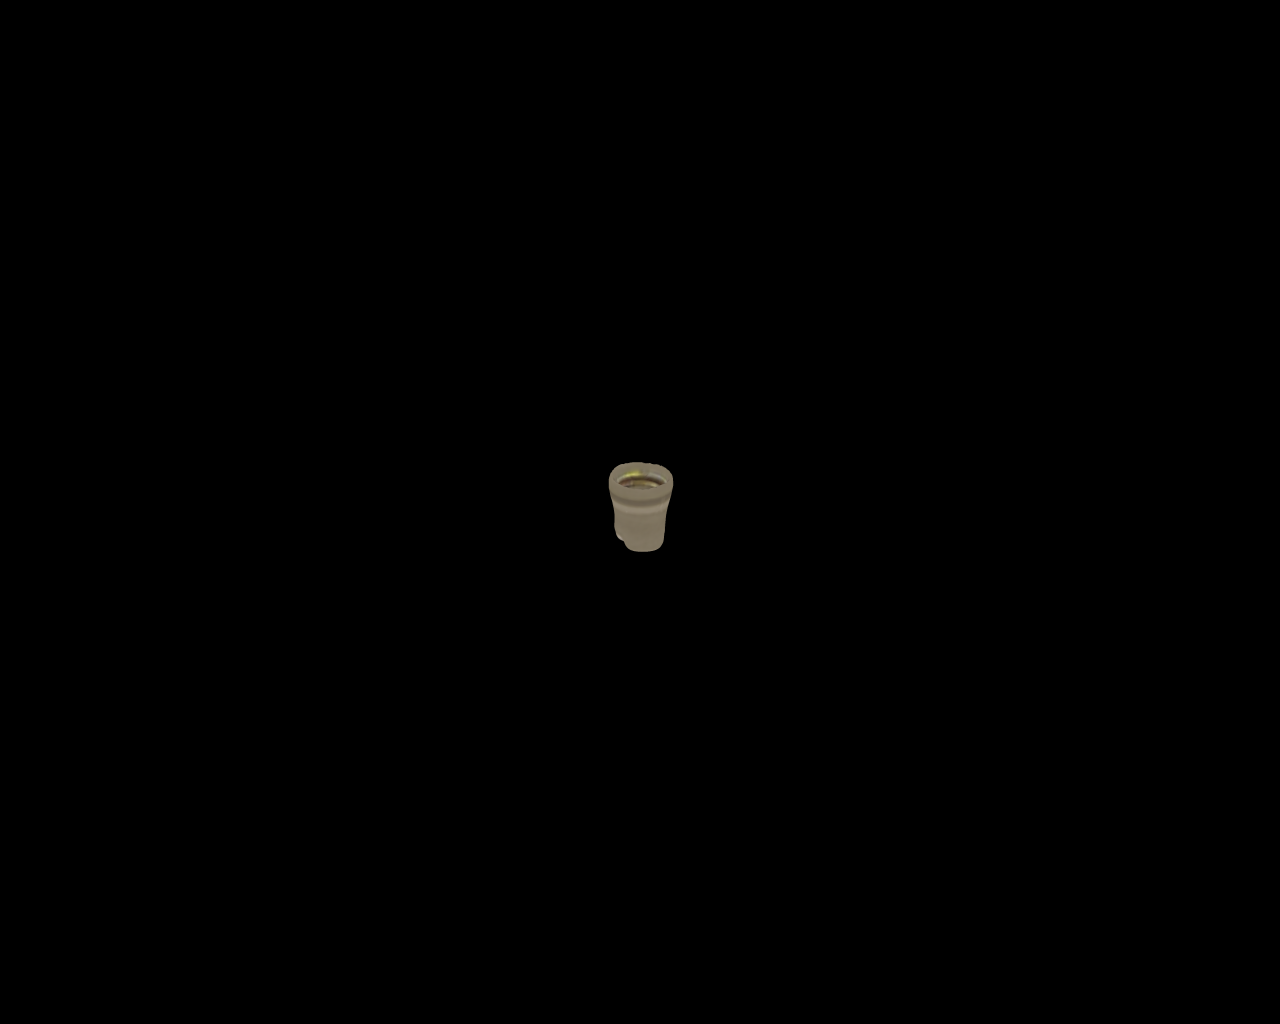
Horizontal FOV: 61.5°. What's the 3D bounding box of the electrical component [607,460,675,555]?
[{"bbox_3d":[0.001,-0.003,0.650,0.040,0.046,0.040,0,27,0],"label":"electrical component"}]
